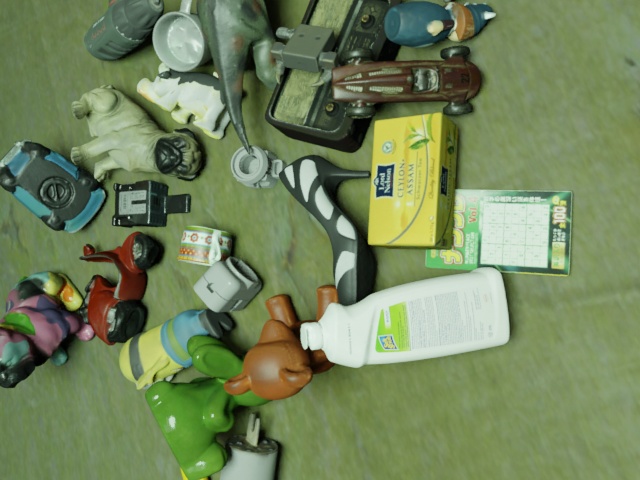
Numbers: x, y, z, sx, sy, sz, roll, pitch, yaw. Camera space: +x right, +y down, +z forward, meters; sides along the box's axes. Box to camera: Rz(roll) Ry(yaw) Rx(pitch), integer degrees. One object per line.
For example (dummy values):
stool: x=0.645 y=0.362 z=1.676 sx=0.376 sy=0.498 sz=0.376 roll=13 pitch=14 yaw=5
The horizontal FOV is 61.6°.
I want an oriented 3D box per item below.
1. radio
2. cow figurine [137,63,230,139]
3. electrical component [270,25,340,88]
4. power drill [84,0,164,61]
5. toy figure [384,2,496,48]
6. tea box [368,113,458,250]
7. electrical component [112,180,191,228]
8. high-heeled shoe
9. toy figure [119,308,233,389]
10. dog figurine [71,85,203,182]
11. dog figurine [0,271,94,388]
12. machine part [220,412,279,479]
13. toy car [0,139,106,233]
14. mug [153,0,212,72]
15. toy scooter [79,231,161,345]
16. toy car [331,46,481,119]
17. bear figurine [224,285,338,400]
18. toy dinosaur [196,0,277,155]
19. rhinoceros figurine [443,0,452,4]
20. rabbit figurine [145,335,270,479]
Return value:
radio: x=0.027 y=-0.246 z=0.765 sx=0.131 sy=0.073 sz=0.229 roll=23 pitch=93 yaw=19
cow figurine: x=-0.208 y=-0.234 z=0.847 sx=0.167 sy=0.068 sz=0.098 roll=30 pitch=89 yaw=15
electrical component: x=-0.019 y=-0.246 z=0.722 sx=0.102 sy=0.045 sz=0.078 roll=11 pitch=59 yaw=16
power drill: x=-0.303 y=-0.399 z=0.859 sx=0.232 sy=0.086 sz=0.207 roll=-15 pitch=75 yaw=47
toy figure: x=0.161 y=-0.288 z=0.713 sx=0.154 sy=0.057 sz=0.064 roll=-11 pitch=66 yaw=-22
tea box: x=0.123 y=-0.073 z=0.708 sx=0.098 sy=0.068 sz=0.169 roll=-1 pitch=84 yaw=33
electrical component: x=-0.272 y=-0.056 z=0.864 sx=0.119 sy=0.047 sz=0.074 roll=2 pitch=86 yaw=21
high-heeled shoe: x=-0.002 y=-0.002 z=0.740 sx=0.145 sy=0.086 sz=0.248 roll=-2 pitch=74 yaw=24
toy figure: x=-0.220 y=0.156 z=0.810 sx=0.180 sy=0.082 sz=0.089 roll=-36 pitch=64 yaw=17
dog figurine: x=-0.279 y=-0.177 z=0.862 sx=0.191 sy=0.121 sz=0.172 roll=-3 pitch=86 yaw=4
dog figurine: x=-0.465 y=0.131 z=0.822 sx=0.108 sy=0.219 sz=0.191 roll=-34 pitch=76 yaw=9
machine part: x=-0.106 y=0.367 z=0.751 sx=0.079 sy=0.079 sz=0.243 roll=7 pitch=86 yaw=19
toy car: x=-0.451 y=-0.089 z=0.891 sx=0.103 sy=0.161 sz=0.109 roll=12 pitch=65 yaw=57
mug: x=-0.195 y=-0.319 z=0.820 sx=0.081 sy=0.107 sz=0.109 roll=12 pitch=116 yaw=6
toy scooter: x=-0.337 y=0.069 z=0.860 sx=0.135 sy=0.075 sz=0.183 roll=14 pitch=86 yaw=19
toy car: x=0.116 y=-0.206 z=0.700 sx=0.202 sy=0.053 sz=0.089 roll=-4 pitch=100 yaw=-13
bear figurine: x=-0.041 y=0.128 z=0.689 sx=0.120 sy=0.195 sz=0.132 roll=-14 pitch=80 yaw=20
toy dinosaur: x=-0.122 y=-0.340 z=0.749 sx=0.131 sy=0.192 sz=0.405 roll=-12 pitch=69 yaw=22
rhinoceros figurine: x=0.163 y=-0.379 z=0.732 sx=0.191 sy=0.073 sz=0.112 roll=0 pitch=84 yaw=19
rabbit figurine: x=-0.141 y=0.207 z=0.738 sx=0.170 sy=0.121 sz=0.159 roll=-26 pitch=102 yaw=-21
